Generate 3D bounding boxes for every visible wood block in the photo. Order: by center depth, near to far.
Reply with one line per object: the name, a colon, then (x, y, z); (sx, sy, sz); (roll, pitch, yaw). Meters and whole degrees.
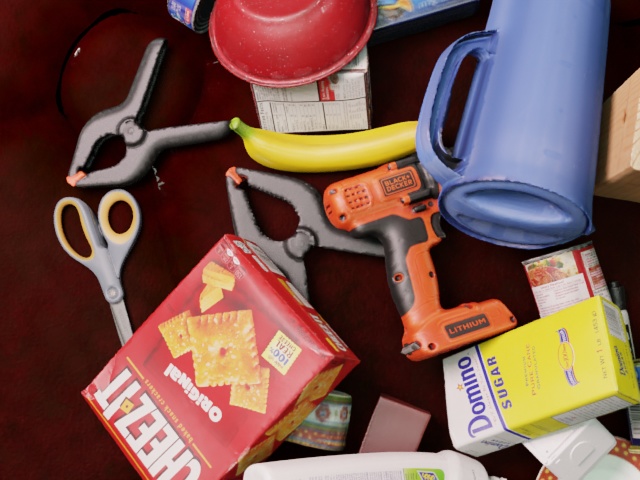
wood block: (0.299, -0.087, 0.933); (0.090, 0.206, 0.091); (9, 88, 5)

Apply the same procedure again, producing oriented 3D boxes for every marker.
marker: (0.290, 0.099, 1.017); (0.020, 0.020, 0.121); (-9, 86, 4)

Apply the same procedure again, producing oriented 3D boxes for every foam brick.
foam brick: (0.068, 0.191, 1.016); (0.053, 0.051, 0.078); (21, 89, 7)

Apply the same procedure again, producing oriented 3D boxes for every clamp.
clamp: (-0.007, 0.001, 1.040); (0.164, 0.036, 0.210); (-38, 87, -1)
clamp: (-0.173, -0.103, 1.060); (0.120, 0.039, 0.171); (43, 94, 10)

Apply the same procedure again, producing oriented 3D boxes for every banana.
banana: (0.014, -0.090, 1.028); (0.198, 0.069, 0.037); (-1, 72, 0)

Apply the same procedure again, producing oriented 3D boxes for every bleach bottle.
bleach bottle: (0.059, 0.239, 0.940); (0.250, 0.068, 0.102); (3, 80, -25)

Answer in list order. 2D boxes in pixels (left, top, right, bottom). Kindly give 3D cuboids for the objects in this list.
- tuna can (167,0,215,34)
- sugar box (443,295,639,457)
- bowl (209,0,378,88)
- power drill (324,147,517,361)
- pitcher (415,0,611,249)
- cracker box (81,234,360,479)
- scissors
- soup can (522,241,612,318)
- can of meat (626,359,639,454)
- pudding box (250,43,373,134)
tuna can: (-0.111, -0.246, 1.037); (0.034, 0.086, 0.086); (33, 90, 8)
sugar box: (0.191, 0.124, 0.952); (0.177, 0.048, 0.093); (-28, 51, 35)
bowl: (-0.030, -0.220, 0.974); (0.162, 0.055, 0.162); (-5, 62, 9)
power drill: (0.114, 0.007, 0.999); (0.184, 0.057, 0.188); (-18, 79, -13)
pitcher: (0.183, -0.127, 0.954); (0.145, 0.149, 0.242); (5, 67, 22)
cracker box: (-0.095, 0.126, 0.979); (0.214, 0.072, 0.164); (-47, 65, 9)
scissors: (-0.193, 0.036, 1.065); (0.096, 0.016, 0.202); (-33, 85, 3)
soup can: (0.238, 0.059, 1.000); (0.068, 0.068, 0.102); (-18, 86, 4)
can of meat: (0.330, 0.148, 0.983); (0.102, 0.057, 0.084); (-6, 84, -16)
pudding box: (-0.008, -0.143, 1.019); (0.113, 0.090, 0.039); (-1, 58, 5)
